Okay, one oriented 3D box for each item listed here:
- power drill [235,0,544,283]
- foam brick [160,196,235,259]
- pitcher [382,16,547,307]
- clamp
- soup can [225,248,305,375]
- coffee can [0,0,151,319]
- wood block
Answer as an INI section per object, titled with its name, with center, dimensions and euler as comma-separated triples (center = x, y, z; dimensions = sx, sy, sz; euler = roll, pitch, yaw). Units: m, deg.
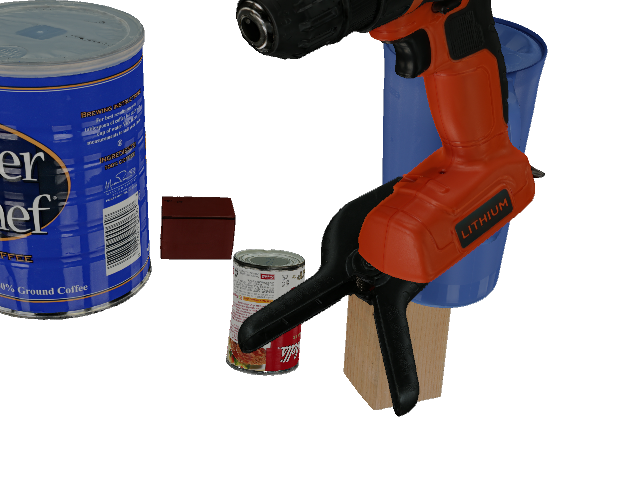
[power drill]
center = 0.046, -0.075, 0.514
dimensions = 0.184, 0.187, 0.057
euler = -34, 43, -30
[foam brick]
center = -0.133, -0.014, 1.146
dimensions = 0.078, 0.051, 0.053
euler = 1, 26, -9
[pitcher]
center = 0.116, -0.060, 0.919
dimensions = 0.145, 0.243, 0.149
euler = 18, 36, 24
[clamp]
center = 0.020, 0.026, 0.706
dimensions = 0.120, 0.171, 0.039
euler = 17, -34, 0
[soup can]
center = -0.050, 0.064, 0.981
dimensions = 0.068, 0.102, 0.068
euler = 4, 13, -1
[coffee can]
center = -0.142, -0.044, 0.563
dimensions = 0.103, 0.140, 0.103
euler = 2, 29, -1
[wood block]
center = 0.087, 0.076, 1.205
dimensions = 0.090, 0.206, 0.090
euler = -8, 27, -21
